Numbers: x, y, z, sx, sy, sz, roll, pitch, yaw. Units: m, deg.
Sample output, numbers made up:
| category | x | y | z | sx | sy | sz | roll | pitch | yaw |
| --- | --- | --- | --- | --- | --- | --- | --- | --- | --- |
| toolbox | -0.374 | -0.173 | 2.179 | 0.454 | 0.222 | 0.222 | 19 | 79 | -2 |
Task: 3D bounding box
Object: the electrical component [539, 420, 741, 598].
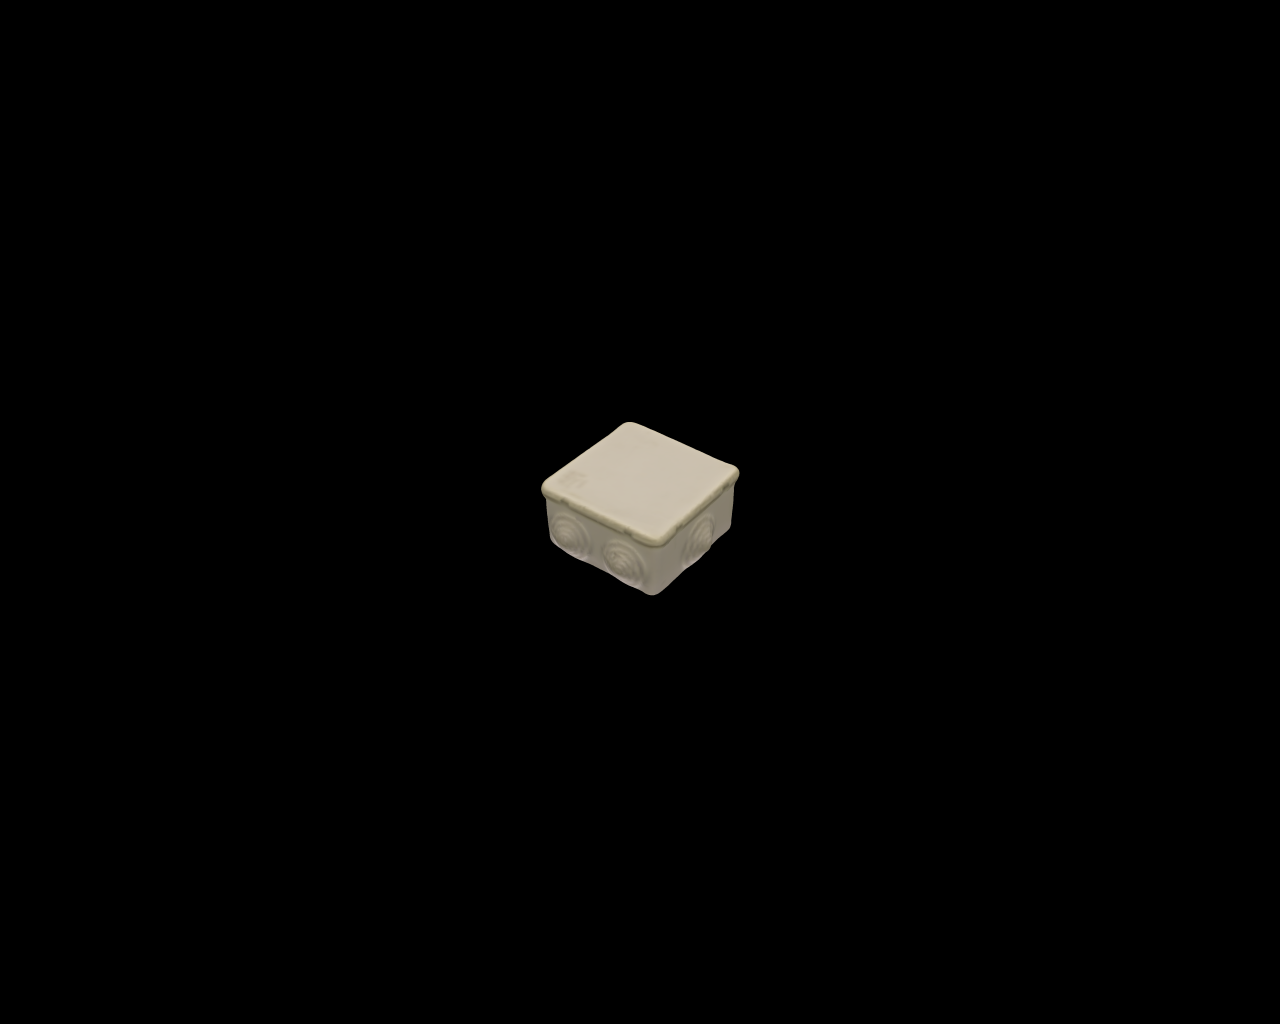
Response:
| category | x | y | z | sx | sy | sz | roll | pitch | yaw |
| --- | --- | --- | --- | --- | --- | --- | --- | --- | --- |
| electrical component | 0.001 | -0.003 | 0.650 | 0.100 | 0.048 | 0.100 | 26 | 46 | 28 |
